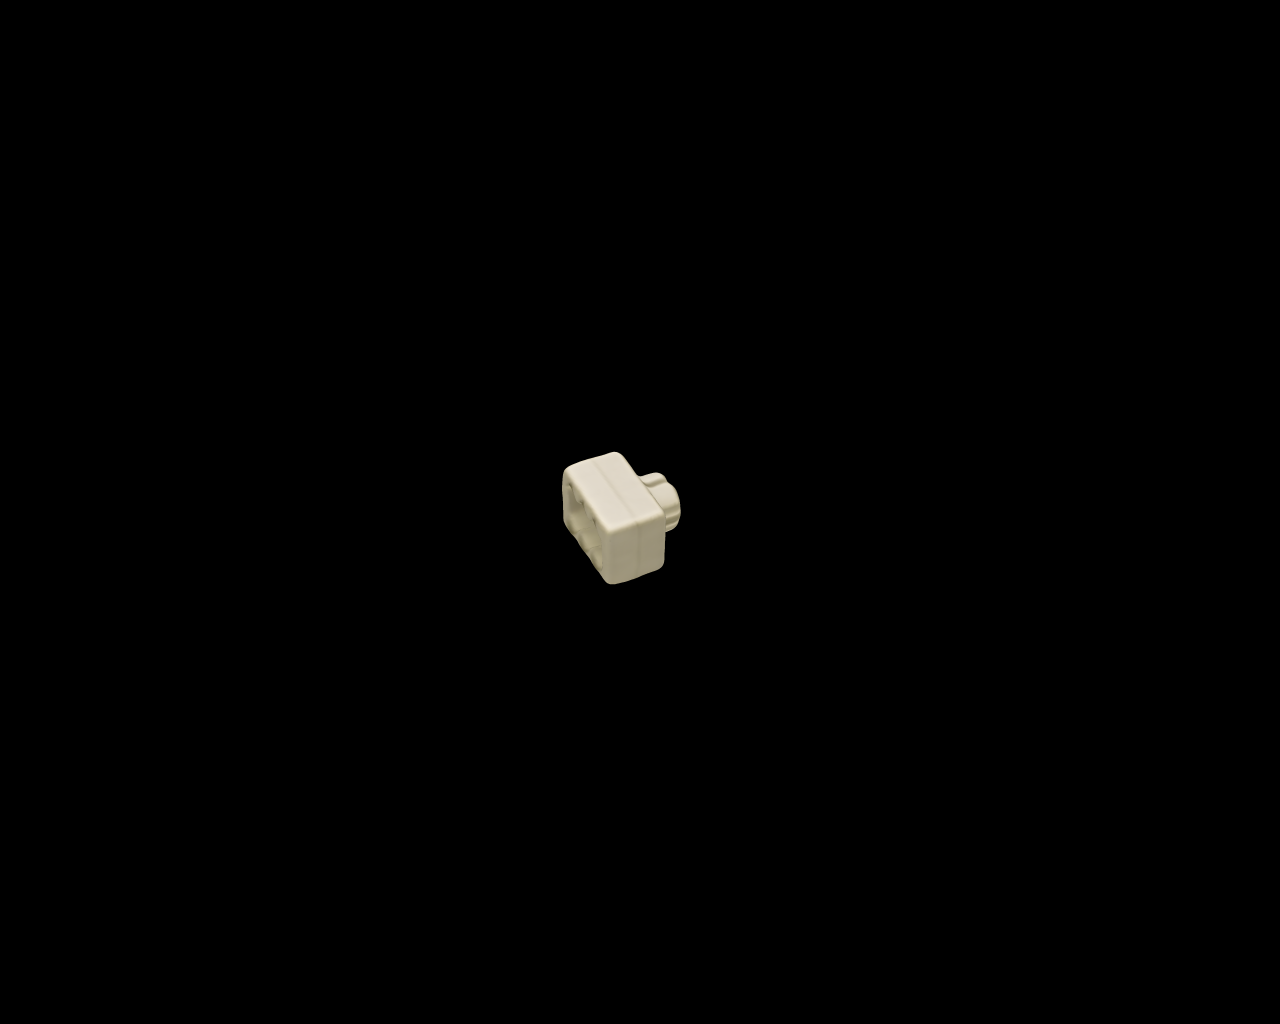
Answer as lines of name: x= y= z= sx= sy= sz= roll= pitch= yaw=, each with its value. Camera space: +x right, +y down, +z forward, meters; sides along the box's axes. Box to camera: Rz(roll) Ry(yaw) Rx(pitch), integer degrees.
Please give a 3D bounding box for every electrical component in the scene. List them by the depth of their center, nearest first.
electrical component: x=0.001 y=-0.003 z=0.650 sx=0.077 sy=0.047 sz=0.066 roll=-19 pitch=46 yaw=-19
